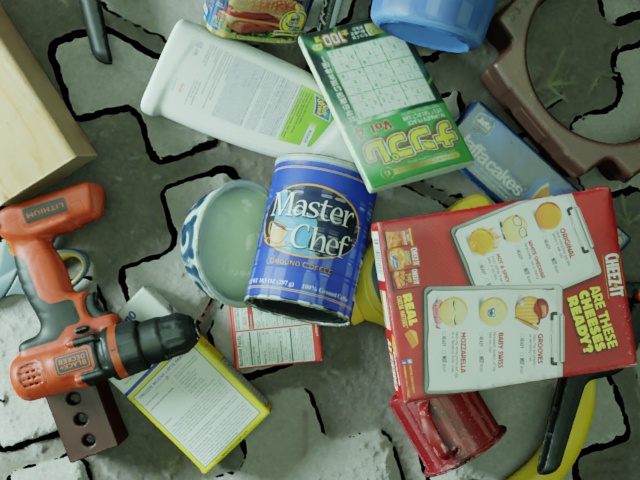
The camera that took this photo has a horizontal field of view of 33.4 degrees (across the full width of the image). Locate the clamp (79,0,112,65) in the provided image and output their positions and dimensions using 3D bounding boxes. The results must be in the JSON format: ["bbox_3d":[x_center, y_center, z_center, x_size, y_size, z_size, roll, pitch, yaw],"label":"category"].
[{"bbox_3d":[-0.210,-0.269,1.037,0.120,0.039,0.171,-35,90,-12],"label":"clamp"}]

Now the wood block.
[{"bbox_3d":[-0.314,-0.144,1.019,0.090,0.091,0.206,-32,93,3],"label":"wood block"}]

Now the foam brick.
[{"bbox_3d":[-0.231,0.173,1.058,0.053,0.051,0.078,-20,93,2],"label":"foam brick"}]

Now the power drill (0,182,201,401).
[{"bbox_3d":[-0.220,0.044,1.013,0.184,0.057,0.188,-16,80,1],"label":"power drill"}]

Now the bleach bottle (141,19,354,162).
[{"bbox_3d":[-0.038,-0.118,1.034,0.250,0.068,0.102,25,96,-4],"label":"bleach bottle"}]

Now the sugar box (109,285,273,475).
[{"bbox_3d":[-0.141,0.137,1.059,0.093,0.048,0.176,-44,89,2],"label":"sugar box"}]

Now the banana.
[{"bbox_3d":[0.227,0.199,1.063,0.069,0.037,0.198,35,93,-1],"label":"banana"}]

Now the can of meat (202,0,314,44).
[{"bbox_3d":[-0.054,-0.234,1.000,0.102,0.057,0.084,2,134,-23],"label":"can of meat"}]

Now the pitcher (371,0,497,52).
[{"bbox_3d":[0.118,-0.305,0.984,0.145,0.149,0.243,15,91,-16],"label":"pitcher"}]

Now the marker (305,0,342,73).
[{"bbox_3d":[0.008,-0.217,1.047,0.020,0.020,0.121,15,94,-1],"label":"marker"}]

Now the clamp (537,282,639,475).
[{"bbox_3d":[0.233,0.098,1.032,0.209,0.036,0.164,-41,87,-15],"label":"clamp"}]

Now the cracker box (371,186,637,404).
[{"bbox_3d":[0.163,0.048,0.968,0.213,0.072,0.164,-9,91,-4],"label":"cracker box"}]

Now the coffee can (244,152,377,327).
[{"bbox_3d":[-0.007,0.001,1.002,0.103,0.103,0.140,12,77,0],"label":"coffee can"}]

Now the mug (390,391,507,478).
[{"bbox_3d":[0.117,0.173,1.026,0.093,0.117,0.081,-31,88,20],"label":"mug"}]

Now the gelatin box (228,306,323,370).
[{"bbox_3d":[-0.044,0.087,1.061,0.089,0.030,0.073,-6,94,-2],"label":"gelatin box"}]

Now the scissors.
[{"bbox_3d":[-0.332,0.036,1.068,0.202,0.016,0.096,-17,92,2],"label":"scissors"}]

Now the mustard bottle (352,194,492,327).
[{"bbox_3d":[0.093,0.034,1.043,0.191,0.058,0.096,-24,96,2],"label":"mustard bottle"}]
